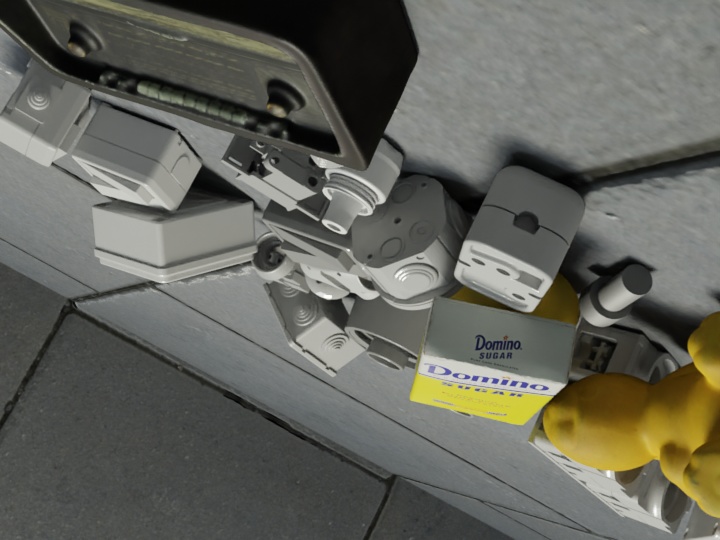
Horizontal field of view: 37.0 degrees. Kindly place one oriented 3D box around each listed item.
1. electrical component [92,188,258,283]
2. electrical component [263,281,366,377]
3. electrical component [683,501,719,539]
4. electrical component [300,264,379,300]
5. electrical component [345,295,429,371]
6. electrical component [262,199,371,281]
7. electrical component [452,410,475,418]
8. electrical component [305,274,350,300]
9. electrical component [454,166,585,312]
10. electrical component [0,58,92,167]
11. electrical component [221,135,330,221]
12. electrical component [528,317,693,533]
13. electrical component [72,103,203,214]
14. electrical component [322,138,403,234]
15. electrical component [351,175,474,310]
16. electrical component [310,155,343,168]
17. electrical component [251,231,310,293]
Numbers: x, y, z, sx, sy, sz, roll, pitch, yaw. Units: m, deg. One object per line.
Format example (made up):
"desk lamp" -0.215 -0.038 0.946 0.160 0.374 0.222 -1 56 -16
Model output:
"electrical component" -0.167 -0.035 0.968 0.109 0.056 0.109 14 -157 43
"electrical component" -0.045 0.049 1.106 0.100 0.048 0.099 42 -165 -49
"electrical component" 0.313 0.178 0.858 0.056 0.108 0.108 22 166 9
"electrical component" 0.000 0.000 0.920 0.077 0.043 0.079 11 160 49
"electrical component" 0.036 0.064 1.053 0.108 0.060 0.108 25 167 6
"electrical component" -0.015 -0.031 0.791 0.096 0.061 0.061 20 165 27
"electrical component" 0.111 0.117 1.113 0.108 0.060 0.108 25 167 6
"electrical component" -0.025 0.006 0.992 0.048 0.048 0.062 25 173 7
"electrical component" 0.094 -0.020 0.630 0.054 0.059 0.095 26 167 7
"electrical component" -0.260 -0.128 0.889 0.061 0.061 0.096 31 166 -16
"electrical component" -0.048 -0.074 0.738 0.081 0.042 0.064 30 163 -18
"electrical component" 0.220 0.130 0.857 0.060 0.105 0.186 14 162 42
"electrical component" -0.194 -0.092 0.903 0.096 0.061 0.061 22 166 20
"electrical component" -0.003 -0.053 0.681 0.043 0.062 0.043 25 167 6
"electrical component" 0.036 -0.018 0.707 0.080 0.080 0.051 15 157 41
"electrical component" -0.008 -0.084 0.618 0.043 0.043 0.081 26 167 2
"electrical component" -0.072 -0.009 1.023 0.066 0.048 0.055 19 172 31
